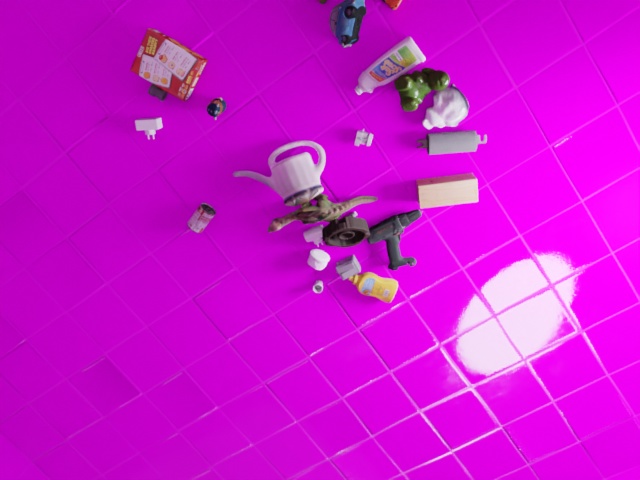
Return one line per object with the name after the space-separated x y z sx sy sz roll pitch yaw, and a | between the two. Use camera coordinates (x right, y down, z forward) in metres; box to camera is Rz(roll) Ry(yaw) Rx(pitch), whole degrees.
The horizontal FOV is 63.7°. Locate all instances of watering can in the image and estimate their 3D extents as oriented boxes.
-0.131 -0.225 1.878 0.346 0.104 0.225 -22 85 8 | watering can

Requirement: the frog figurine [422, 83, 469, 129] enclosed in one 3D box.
0.423 -0.445 1.768 0.159 0.125 0.135 -33 125 3 | frog figurine

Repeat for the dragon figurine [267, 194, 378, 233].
0.006 -0.094 1.862 0.409 0.246 0.121 -12 105 11 | dragon figurine
